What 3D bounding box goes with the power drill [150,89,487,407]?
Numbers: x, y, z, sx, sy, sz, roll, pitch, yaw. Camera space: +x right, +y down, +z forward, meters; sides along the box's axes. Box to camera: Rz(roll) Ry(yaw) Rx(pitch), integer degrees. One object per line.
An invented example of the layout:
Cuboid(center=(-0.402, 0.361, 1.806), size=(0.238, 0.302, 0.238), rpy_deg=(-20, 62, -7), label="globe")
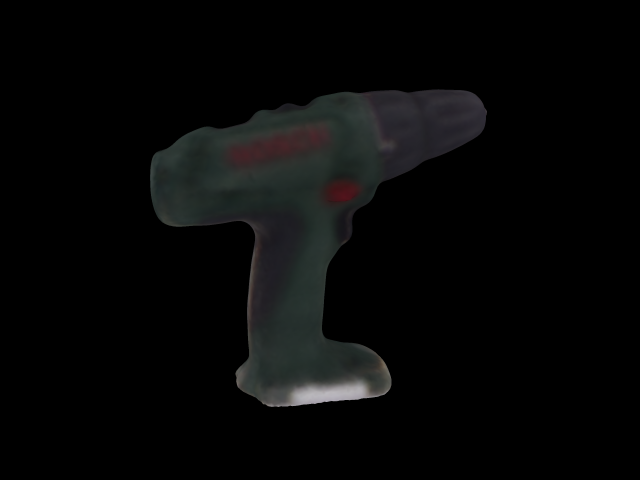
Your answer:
Cuboid(center=(0.004, 0.001, 0.400), size=(0.230, 0.208, 0.075), rpy_deg=(-2, 11, -11), label="power drill")
